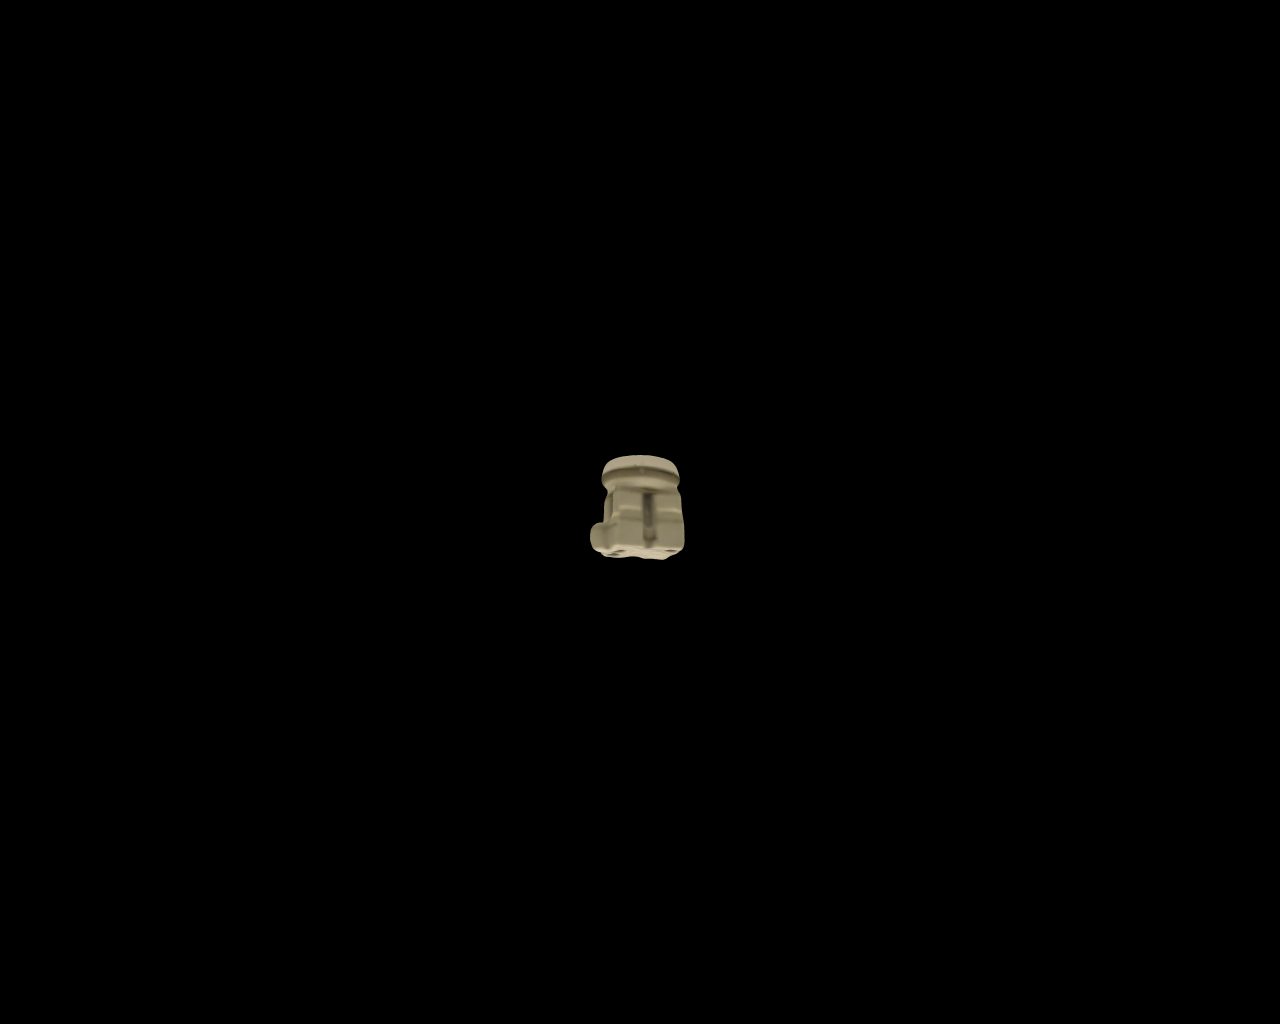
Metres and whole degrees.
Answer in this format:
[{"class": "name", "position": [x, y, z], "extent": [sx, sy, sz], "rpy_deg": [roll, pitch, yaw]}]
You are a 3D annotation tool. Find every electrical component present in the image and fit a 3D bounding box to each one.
[{"class": "electrical component", "position": [0.001, -0.003, 0.650], "extent": [0.066, 0.055, 0.048], "rpy_deg": [5, -15, -18]}]
